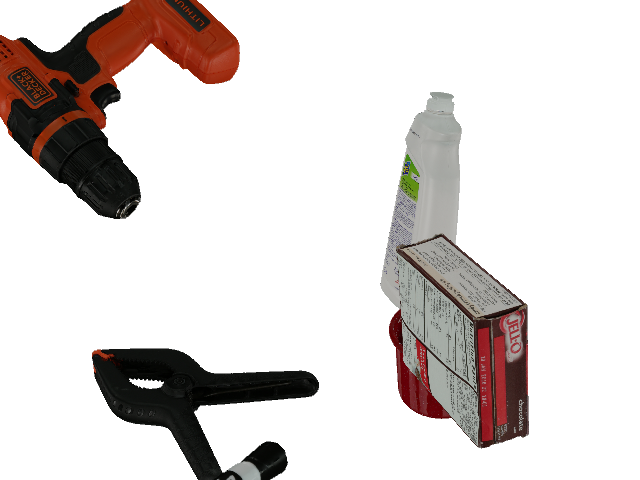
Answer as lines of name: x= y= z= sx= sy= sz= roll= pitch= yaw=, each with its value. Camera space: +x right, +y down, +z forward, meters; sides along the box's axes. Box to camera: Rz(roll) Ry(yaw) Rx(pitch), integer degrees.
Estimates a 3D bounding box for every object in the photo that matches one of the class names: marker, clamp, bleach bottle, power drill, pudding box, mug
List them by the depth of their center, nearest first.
marker: x=-0.054 y=0.130 z=0.528 sx=0.020 sy=0.020 sz=0.120 roll=0 pitch=15 yaw=33
pudding box: x=0.086 y=0.059 z=0.655 sx=0.039 sy=0.090 sz=0.114 roll=-14 pitch=27 yaw=-18
power drill: x=-0.154 y=-0.120 z=0.831 sx=0.187 sy=0.184 sz=0.057 roll=-37 pitch=-15 yaw=-31
clamp: x=-0.117 y=0.139 z=0.975 sx=0.210 sy=0.036 sz=0.164 roll=21 pitch=36 yaw=31
mug: x=0.115 y=0.105 z=1.012 sx=0.093 sy=0.081 sz=0.117 roll=4 pitch=37 yaw=13
bleach bottle: x=0.126 y=-0.045 z=1.241 sx=0.068 sy=0.251 sz=0.103 roll=-1 pitch=22 yaw=-22
